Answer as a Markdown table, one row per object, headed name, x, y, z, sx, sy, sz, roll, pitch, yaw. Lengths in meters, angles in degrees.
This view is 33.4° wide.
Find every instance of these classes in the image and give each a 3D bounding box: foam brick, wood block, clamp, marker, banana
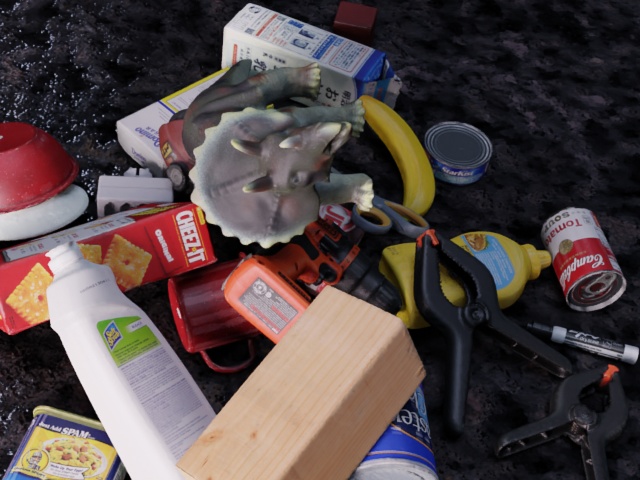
| name | x | y | z | sx | sy | sz | roll | pitch | yaw |
| --- | --- | --- | --- | --- | --- | --- | --- | --- | --- |
| foam brick | 0.044 | -0.273 | 1.437 | 0.053 | 0.078 | 0.051 | 13 | 48 | 4 |
| wood block | -0.011 | 0.152 | 0.908 | 0.090 | 0.090 | 0.206 | 23 | 62 | 37 |
| clamp | 0.249 | 0.184 | 1.065 | 0.120 | 0.039 | 0.171 | 27 | 45 | 8 |
| marker | 0.282 | 0.109 | 1.153 | 0.121 | 0.020 | 0.020 | 15 | 47 | 6 |
| clamp | 0.149 | 0.090 | 1.096 | 0.164 | 0.036 | 0.210 | -29 | 83 | -28 |
| banana | 0.099 | -0.098 | 1.292 | 0.069 | 0.037 | 0.198 | 6 | 53 | -29 |

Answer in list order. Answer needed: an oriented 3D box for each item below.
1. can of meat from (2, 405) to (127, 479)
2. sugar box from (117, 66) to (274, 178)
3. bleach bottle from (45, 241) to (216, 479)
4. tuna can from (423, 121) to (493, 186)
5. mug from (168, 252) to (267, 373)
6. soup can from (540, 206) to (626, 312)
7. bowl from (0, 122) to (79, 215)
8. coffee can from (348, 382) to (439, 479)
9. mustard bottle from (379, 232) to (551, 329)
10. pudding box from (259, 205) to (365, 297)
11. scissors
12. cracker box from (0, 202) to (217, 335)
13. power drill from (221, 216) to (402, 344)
| name | x | y | z | sx | sy | sz | roll | pitch | yaw |
| --- | --- | --- | --- | --- | --- | --- | --- | --- | --- |
| can of meat | -0.226 | 0.207 | 0.959 | 0.102 | 0.057 | 0.084 | 15 | 48 | 5 |
| sugar box | -0.151 | -0.142 | 1.307 | 0.176 | 0.048 | 0.093 | -33 | 60 | -29 |
| bleach bottle | -0.167 | 0.114 | 0.954 | 0.102 | 0.068 | 0.251 | -27 | 87 | -56 |
| tuna can | 0.169 | -0.108 | 1.329 | 0.086 | 0.034 | 0.086 | 4 | 46 | -5 |
| mug | -0.103 | 0.078 | 1.087 | 0.081 | 0.093 | 0.117 | -15 | 87 | -15 |
| soup can | 0.295 | 0.020 | 1.203 | 0.068 | 0.068 | 0.102 | -3 | 48 | -11 |
| bowl | -0.353 | -0.088 | 1.183 | 0.162 | 0.055 | 0.162 | -5 | 30 | 3 |
| coffee can | 0.051 | 0.176 | 0.996 | 0.102 | 0.103 | 0.140 | 1 | 47 | -7 |
| mustard bottle | 0.168 | 0.037 | 1.176 | 0.191 | 0.058 | 0.096 | -10 | 51 | -17 |
| pudding box | -0.008 | 0.001 | 1.190 | 0.090 | 0.039 | 0.113 | 28 | 50 | 6 |
| scissors | 0.037 | -0.050 | 1.226 | 0.096 | 0.016 | 0.202 | -11 | 34 | -45 |
| cracker box | -0.232 | 0.024 | 1.066 | 0.213 | 0.072 | 0.164 | -19 | 10 | -24 |
| power drill | -0.006 | 0.043 | 1.059 | 0.184 | 0.057 | 0.187 | 39 | 25 | -2 |
